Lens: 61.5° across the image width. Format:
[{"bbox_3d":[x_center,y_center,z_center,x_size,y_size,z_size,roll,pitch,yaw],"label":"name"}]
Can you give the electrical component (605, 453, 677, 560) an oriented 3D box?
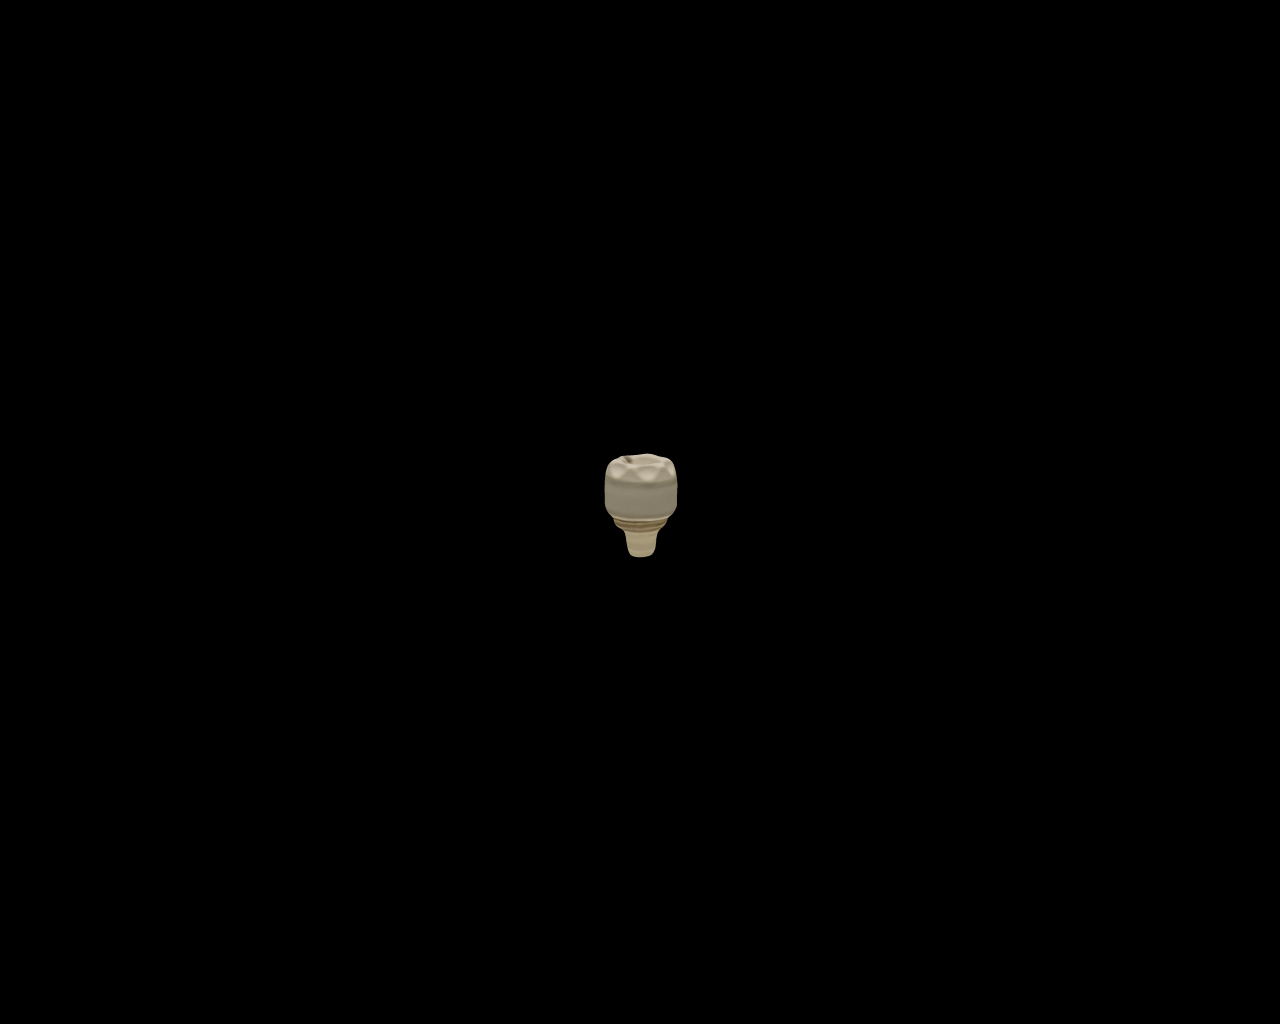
[{"bbox_3d":[0.001,-0.003,0.650,0.043,0.062,0.043,0,16,0],"label":"electrical component"}]
